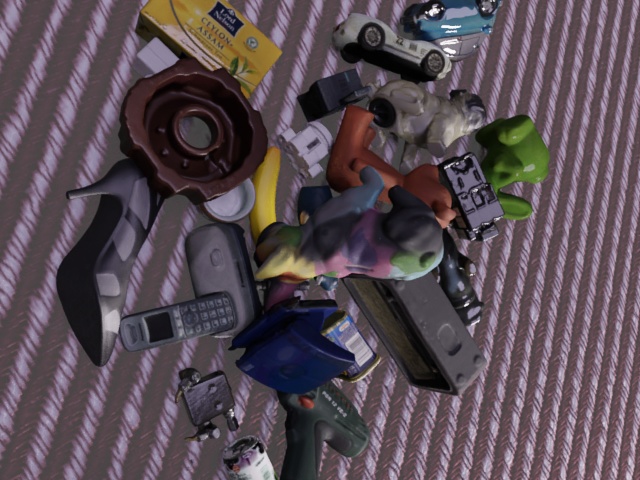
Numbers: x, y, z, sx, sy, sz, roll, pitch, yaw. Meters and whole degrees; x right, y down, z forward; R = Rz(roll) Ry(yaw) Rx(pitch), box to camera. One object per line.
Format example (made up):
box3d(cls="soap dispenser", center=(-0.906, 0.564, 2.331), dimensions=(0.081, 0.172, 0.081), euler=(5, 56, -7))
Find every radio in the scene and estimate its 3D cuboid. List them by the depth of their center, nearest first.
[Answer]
box3d(cls="radio", center=(0.140, 0.121, 0.801), dimensions=(0.073, 0.131, 0.229), euler=(-40, 103, -23))

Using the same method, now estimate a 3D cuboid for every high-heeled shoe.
box3d(cls="high-heeled shoe", center=(-0.245, 0.023, 0.678), dimensions=(0.145, 0.086, 0.248), euler=(-20, 115, -54))

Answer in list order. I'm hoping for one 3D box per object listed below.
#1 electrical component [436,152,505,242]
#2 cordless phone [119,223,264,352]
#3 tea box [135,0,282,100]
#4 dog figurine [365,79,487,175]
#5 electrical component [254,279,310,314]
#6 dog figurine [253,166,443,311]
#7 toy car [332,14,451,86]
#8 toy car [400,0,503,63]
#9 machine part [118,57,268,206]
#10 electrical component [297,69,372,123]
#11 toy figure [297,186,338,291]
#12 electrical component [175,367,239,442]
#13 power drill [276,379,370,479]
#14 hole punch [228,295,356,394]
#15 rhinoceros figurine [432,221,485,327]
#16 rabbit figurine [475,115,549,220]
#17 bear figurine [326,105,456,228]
box3d(cls="electrical component", center=(0.221, -0.062, 0.816), dimensions=(0.058, 0.115, 0.134), euler=(-26, 95, 1))
box3d(cls="cordless phone", center=(-0.174, 0.063, 0.695), dimensions=(0.184, 0.089, 0.146), euler=(-14, 90, -5))
box3d(cls="tea box", center=(-0.150, -0.267, 0.727), dimensions=(0.169, 0.068, 0.098), euler=(36, 73, -18))
box3d(cls="dog figurine", center=(0.173, -0.216, 0.871), dimensions=(0.190, 0.121, 0.172), euler=(-44, 108, -36))
box3d(cls="electrical component", center=(-0.059, 0.081, 0.771), dimensions=(0.094, 0.021, 0.063), euler=(4, 85, -25))
box3d(cls="dog figurine", center=(0.023, 0.019, 0.681), dimensions=(0.219, 0.192, 0.108), euler=(-37, 146, -21))
box3d(cls="toy car", center=(0.115, -0.296, 0.849), dimensions=(0.202, 0.073, 0.056), euler=(12, 83, -24))
box3d(cls="toy car", center=(0.218, -0.347, 0.889), dimensions=(0.162, 0.109, 0.102), euler=(-16, 111, -17))
box3d(cls="machine part", center=(-0.155, -0.131, 0.662), dimensions=(0.179, 0.056, 0.179), euler=(6, 78, -29))
box3d(cls="electrical component", center=(0.025, -0.213, 0.777), dimensions=(0.075, 0.119, 0.047), euler=(-26, 96, -22))
box3d(cls="toy figure", center=(0.000, -0.003, 0.786), dimensions=(0.064, 0.058, 0.154), euler=(-6, 94, -19))
box3d(cls="electrical component", center=(-0.151, 0.214, 0.706), dimensions=(0.078, 0.045, 0.102), euler=(-13, 92, -24))
box3d(cls="power drill", center=(-0.042, 0.251, 0.706), dimensions=(0.232, 0.086, 0.207), euler=(42, 35, -17))
box3d(cls="hole punch", center=(-0.033, 0.134, 0.660), dimensions=(0.115, 0.142, 0.092), euler=(8, 54, -46))
box3d(cls="rhinoceros figurine", center=(0.199, 0.048, 0.853), dimensions=(0.073, 0.112, 0.190), euler=(-24, 82, 1))
box3d(cls="rabbit figurine", center=(0.294, -0.107, 0.919), dimensions=(0.170, 0.121, 0.159), euler=(-38, 110, -4))
box3d(cls="bear figurine", center=(0.112, -0.097, 0.780), dimensions=(0.196, 0.120, 0.132), euler=(19, 87, 12))
